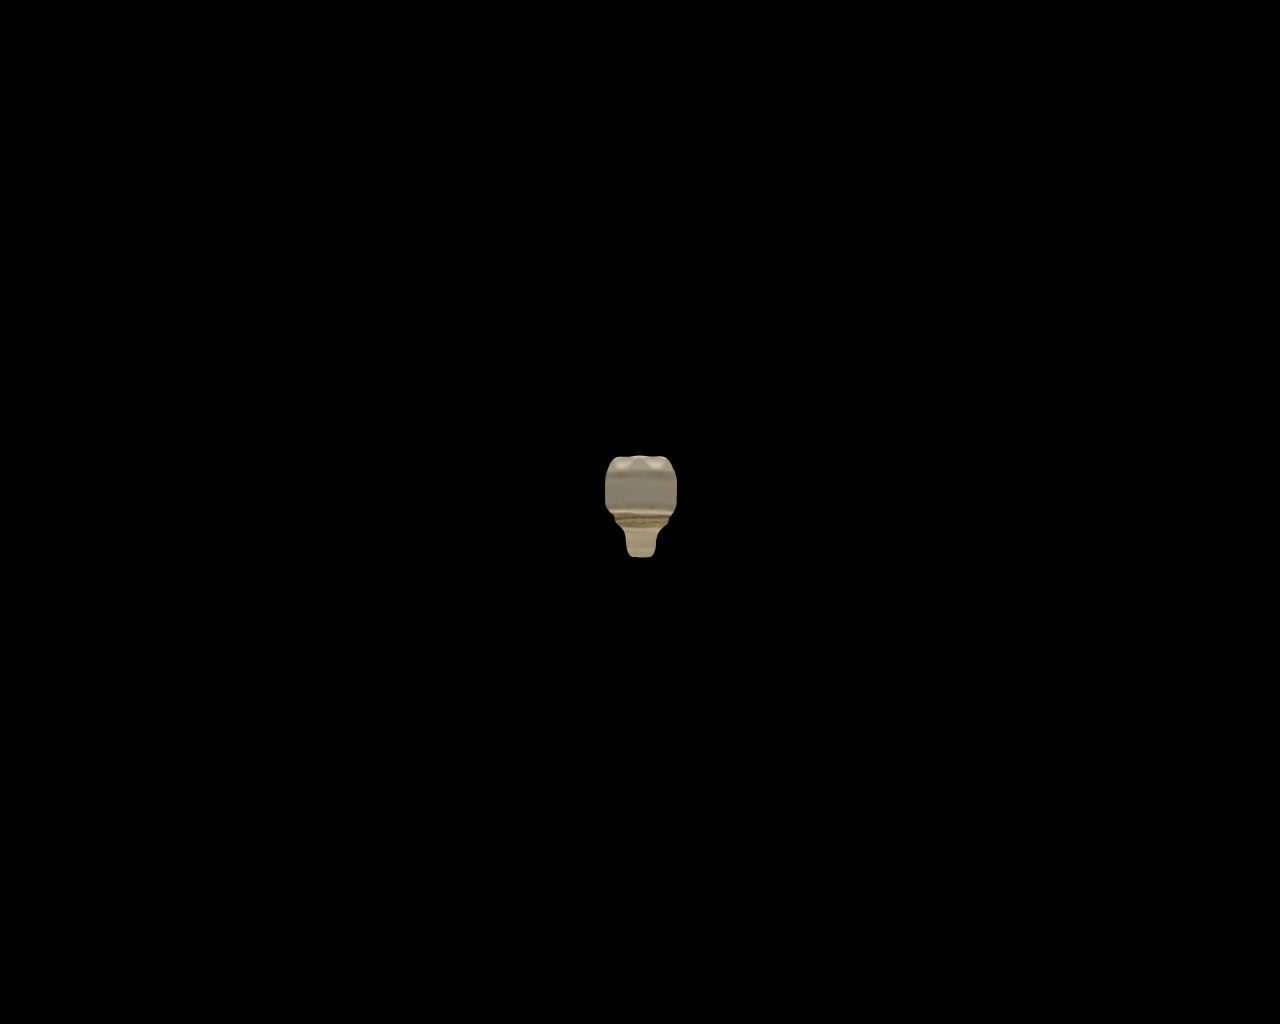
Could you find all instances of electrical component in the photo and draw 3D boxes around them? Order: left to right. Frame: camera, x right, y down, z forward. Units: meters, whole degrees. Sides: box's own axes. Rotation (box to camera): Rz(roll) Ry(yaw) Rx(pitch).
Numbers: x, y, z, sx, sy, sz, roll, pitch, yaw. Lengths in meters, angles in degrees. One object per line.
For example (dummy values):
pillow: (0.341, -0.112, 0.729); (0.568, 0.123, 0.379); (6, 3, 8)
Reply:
electrical component: (0.001, -0.003, 0.650); (0.043, 0.062, 0.043); (0, -3, 0)
